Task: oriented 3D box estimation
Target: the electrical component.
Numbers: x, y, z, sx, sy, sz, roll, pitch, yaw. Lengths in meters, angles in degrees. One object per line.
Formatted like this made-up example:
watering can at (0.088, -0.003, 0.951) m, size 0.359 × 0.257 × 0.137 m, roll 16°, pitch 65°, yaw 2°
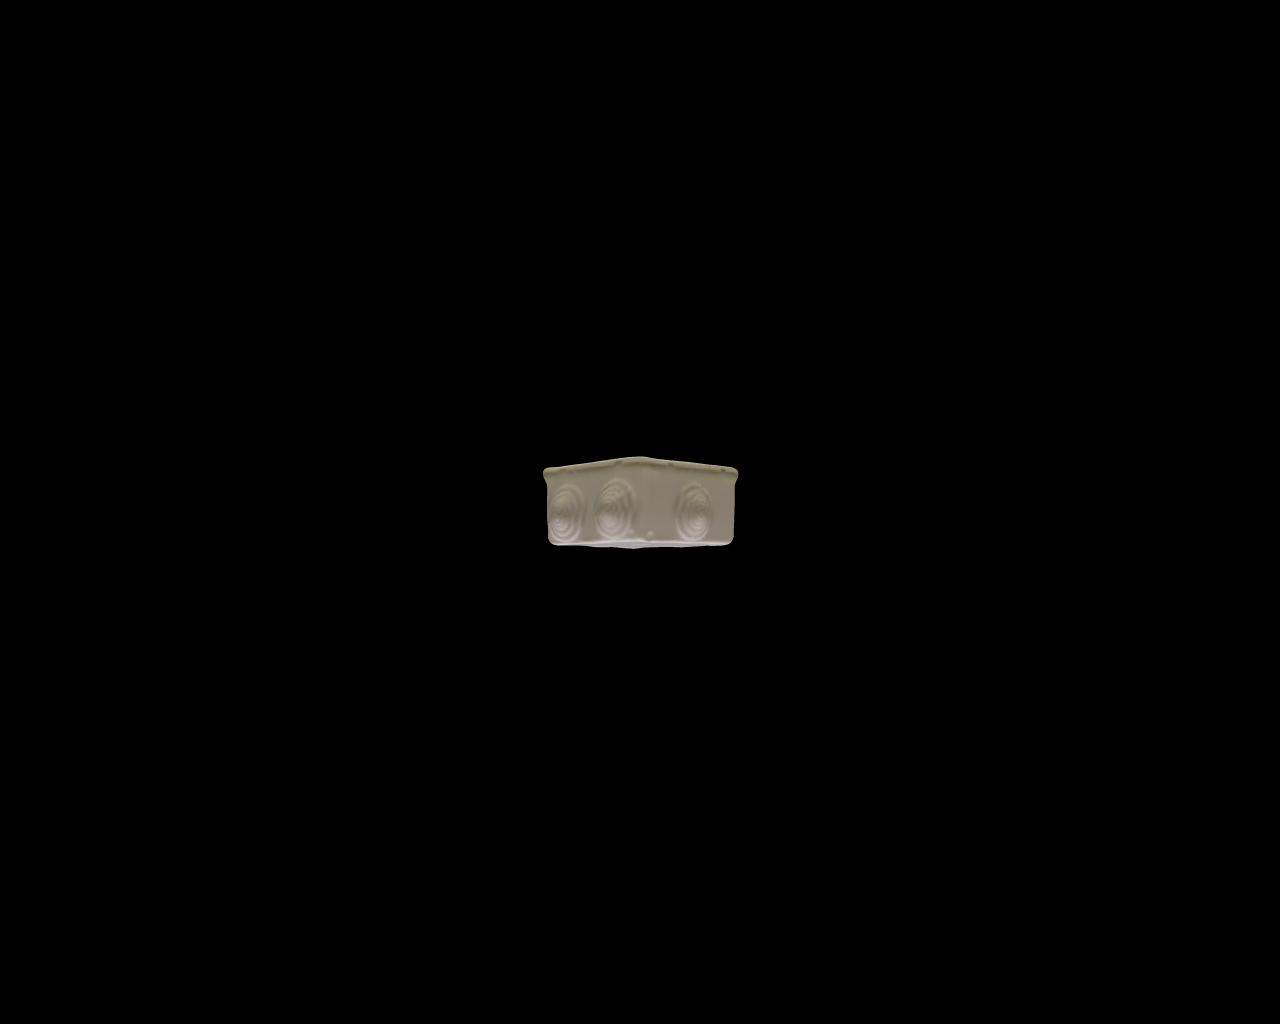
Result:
electrical component at (0.001, -0.003, 0.650) m, size 0.099 × 0.048 × 0.100 m, roll -4°, pitch -6°, yaw 43°
